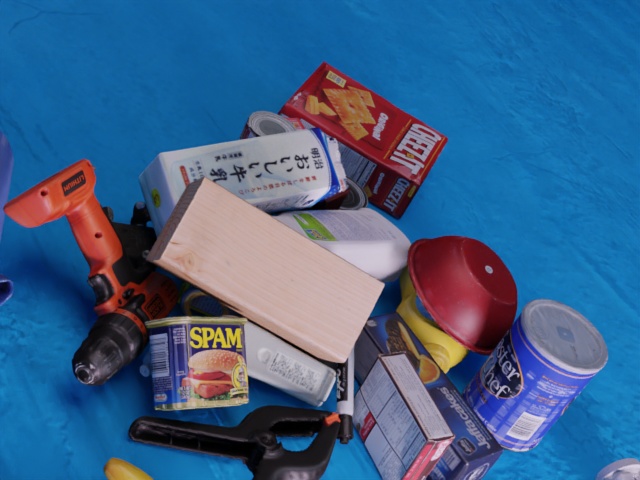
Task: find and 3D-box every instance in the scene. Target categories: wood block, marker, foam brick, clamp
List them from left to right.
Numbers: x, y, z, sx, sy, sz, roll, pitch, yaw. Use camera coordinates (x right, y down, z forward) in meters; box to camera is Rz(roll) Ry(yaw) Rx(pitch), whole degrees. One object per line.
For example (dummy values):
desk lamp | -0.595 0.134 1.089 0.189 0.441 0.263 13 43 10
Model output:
clamp | -0.064 0.196 1.000 0.165 0.036 0.209 38 33 24
wood block | -0.054 0.032 1.047 0.206 0.091 0.090 31 -11 -14
foam brick | -0.011 -0.042 1.296 0.051 0.078 0.052 41 37 15
marker | 0.026 0.150 1.097 0.020 0.020 0.121 13 61 -21

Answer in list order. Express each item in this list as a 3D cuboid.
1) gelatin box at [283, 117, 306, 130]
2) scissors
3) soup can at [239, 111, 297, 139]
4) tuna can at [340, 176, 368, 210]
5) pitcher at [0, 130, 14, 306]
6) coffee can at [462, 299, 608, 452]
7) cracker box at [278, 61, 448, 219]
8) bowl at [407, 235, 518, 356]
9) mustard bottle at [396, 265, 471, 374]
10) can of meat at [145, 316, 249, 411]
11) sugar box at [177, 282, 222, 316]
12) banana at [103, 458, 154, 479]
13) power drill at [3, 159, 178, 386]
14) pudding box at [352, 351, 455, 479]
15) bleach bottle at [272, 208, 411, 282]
gelatin box | -0.038 -0.097 1.337 0.030 0.089 0.073 -4 46 -33
scissors | -0.064 0.097 1.107 0.201 0.096 0.016 53 2 -9
soup can | -0.075 -0.098 1.302 0.068 0.102 0.068 18 37 -14
tuna can | 0.018 -0.051 1.365 0.086 0.034 0.086 18 36 -14
pitcher | -0.368 -0.020 0.995 0.149 0.145 0.243 41 23 -30
coffee can | 0.233 0.149 1.169 0.102 0.140 0.103 18 37 -14
cracker box | 0.056 -0.143 1.473 0.214 0.072 0.164 31 36 3
bowl | 0.176 0.050 1.229 0.162 0.055 0.162 32 34 -26
mustard bottle | 0.133 0.094 1.239 0.096 0.058 0.191 32 34 -14
can of meat | -0.114 0.117 1.007 0.101 0.058 0.084 7 76 -50
sugar box | -0.060 0.064 1.161 0.176 0.048 0.093 27 36 -8
banana | -0.107 0.254 0.880 0.037 0.069 0.198 -42 59 -10
power drill | -0.220 0.028 1.013 0.187 0.057 0.184 62 22 -13
pudding box | 0.078 0.182 1.066 0.039 0.090 0.113 -2 45 -35
bleach bottle | -0.008 0.001 1.202 0.250 0.068 0.103 4 27 -48
